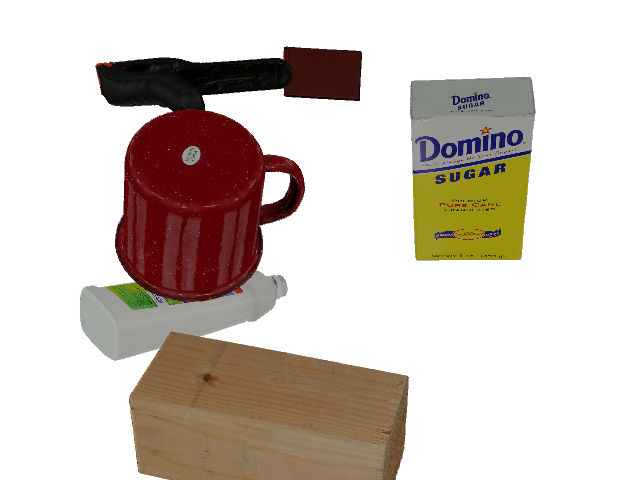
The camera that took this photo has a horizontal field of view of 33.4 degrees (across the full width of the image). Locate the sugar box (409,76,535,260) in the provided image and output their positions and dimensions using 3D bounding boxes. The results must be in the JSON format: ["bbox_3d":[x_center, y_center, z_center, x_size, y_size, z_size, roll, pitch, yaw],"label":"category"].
[{"bbox_3d":[0.119,-0.052,0.854,0.093,0.048,0.176,-1,-36,7],"label":"sugar box"}]

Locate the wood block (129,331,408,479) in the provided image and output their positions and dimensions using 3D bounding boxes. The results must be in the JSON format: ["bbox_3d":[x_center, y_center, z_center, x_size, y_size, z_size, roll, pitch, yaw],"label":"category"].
[{"bbox_3d":[-0.039,0.150,0.869,0.206,0.090,0.090,10,36,14],"label":"wood block"}]

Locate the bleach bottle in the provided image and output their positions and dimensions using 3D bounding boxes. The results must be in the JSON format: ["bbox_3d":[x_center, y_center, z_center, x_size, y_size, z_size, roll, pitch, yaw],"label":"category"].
[{"bbox_3d":[-0.156,0.076,1.294,0.250,0.068,0.103,-12,30,-35],"label":"bleach bottle"}]

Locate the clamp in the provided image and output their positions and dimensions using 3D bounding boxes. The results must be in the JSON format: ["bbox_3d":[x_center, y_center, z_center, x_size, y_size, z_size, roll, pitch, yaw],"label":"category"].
[{"bbox_3d":[-0.110,-0.130,0.867,0.172,0.039,0.120,18,26,42],"label":"clamp"}]

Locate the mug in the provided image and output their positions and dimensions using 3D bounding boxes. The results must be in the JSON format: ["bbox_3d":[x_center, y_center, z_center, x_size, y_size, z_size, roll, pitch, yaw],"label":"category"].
[{"bbox_3d":[-0.065,-0.025,0.644,0.117,0.093,0.081,-8,-36,-15],"label":"mug"}]

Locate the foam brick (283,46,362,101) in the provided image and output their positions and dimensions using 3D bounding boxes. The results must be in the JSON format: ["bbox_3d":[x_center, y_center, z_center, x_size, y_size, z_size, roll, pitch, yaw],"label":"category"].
[{"bbox_3d":[0.001,-0.172,1.101,0.078,0.051,0.053,2,10,-6],"label":"foam brick"}]
